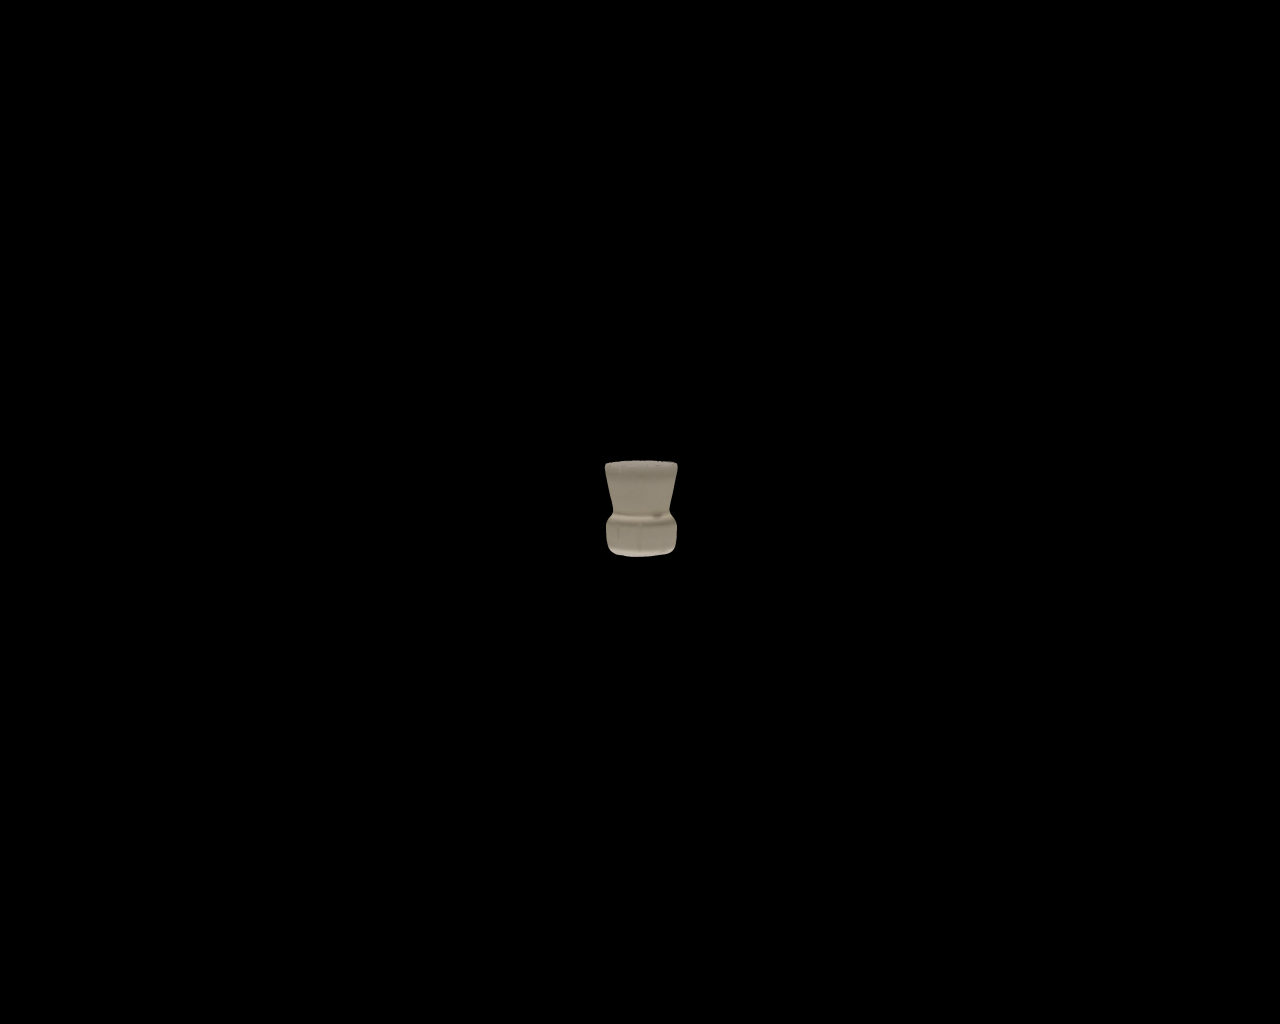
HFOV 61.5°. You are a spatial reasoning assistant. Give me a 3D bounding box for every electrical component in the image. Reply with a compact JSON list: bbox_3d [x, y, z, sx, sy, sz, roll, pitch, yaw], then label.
[{"bbox_3d":[0.001,-0.003,0.650,0.045,0.055,0.045,0,6,0],"label":"electrical component"}]
